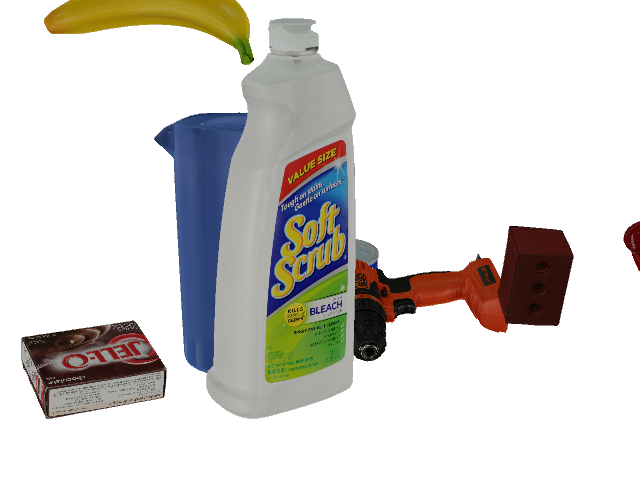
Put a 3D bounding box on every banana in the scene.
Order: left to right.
[{"bbox_3d":[-0.142,-0.197,0.928,0.198,0.037,0.069,10,47,16],"label":"banana"}]

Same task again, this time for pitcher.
[{"bbox_3d":[-0.064,0.001,1.009,0.144,0.243,0.149,-10,18,-39],"label":"pitcher"}]

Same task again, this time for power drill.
[{"bbox_3d":[0.113,0.073,1.203,0.187,0.057,0.184,-2,27,-3],"label":"power drill"}]

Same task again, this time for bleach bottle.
[{"bbox_3d":[-0.025,-0.016,0.697,0.102,0.251,0.068,-12,22,-33],"label":"bleach bottle"}]

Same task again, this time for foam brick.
[{"bbox_3d":[0.200,0.033,0.999,0.053,0.078,0.051,3,29,-2],"label":"foam brick"}]

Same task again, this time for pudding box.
[{"bbox_3d":[-0.208,0.116,0.977,0.113,0.039,0.090,-9,28,-26],"label":"pudding box"}]

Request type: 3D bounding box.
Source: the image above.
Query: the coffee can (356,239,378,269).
[{"bbox_3d":[0.030,0.079,1.517,0.103,0.140,0.103,0,22,0],"label":"coffee can"}]

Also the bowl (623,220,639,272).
[{"bbox_3d":[0.408,0.026,1.150,0.162,0.055,0.162,-2,24,1],"label":"bowl"}]
